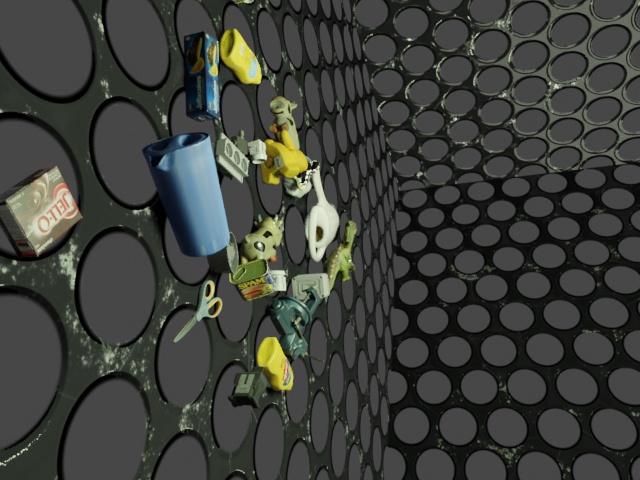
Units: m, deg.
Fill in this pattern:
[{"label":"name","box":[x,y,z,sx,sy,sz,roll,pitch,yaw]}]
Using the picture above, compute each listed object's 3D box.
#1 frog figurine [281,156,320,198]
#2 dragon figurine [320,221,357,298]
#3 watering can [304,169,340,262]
[{"label":"frog figurine","box":[-0.079,-0.212,1.746,0.122,0.139,0.158,15,-14,-13]},{"label":"dragon figurine","box":[0.076,0.041,1.944,0.122,0.239,0.416,13,20,9]},{"label":"watering can","box":[0.006,-0.095,1.892,0.104,0.346,0.225,5,7,16]}]
